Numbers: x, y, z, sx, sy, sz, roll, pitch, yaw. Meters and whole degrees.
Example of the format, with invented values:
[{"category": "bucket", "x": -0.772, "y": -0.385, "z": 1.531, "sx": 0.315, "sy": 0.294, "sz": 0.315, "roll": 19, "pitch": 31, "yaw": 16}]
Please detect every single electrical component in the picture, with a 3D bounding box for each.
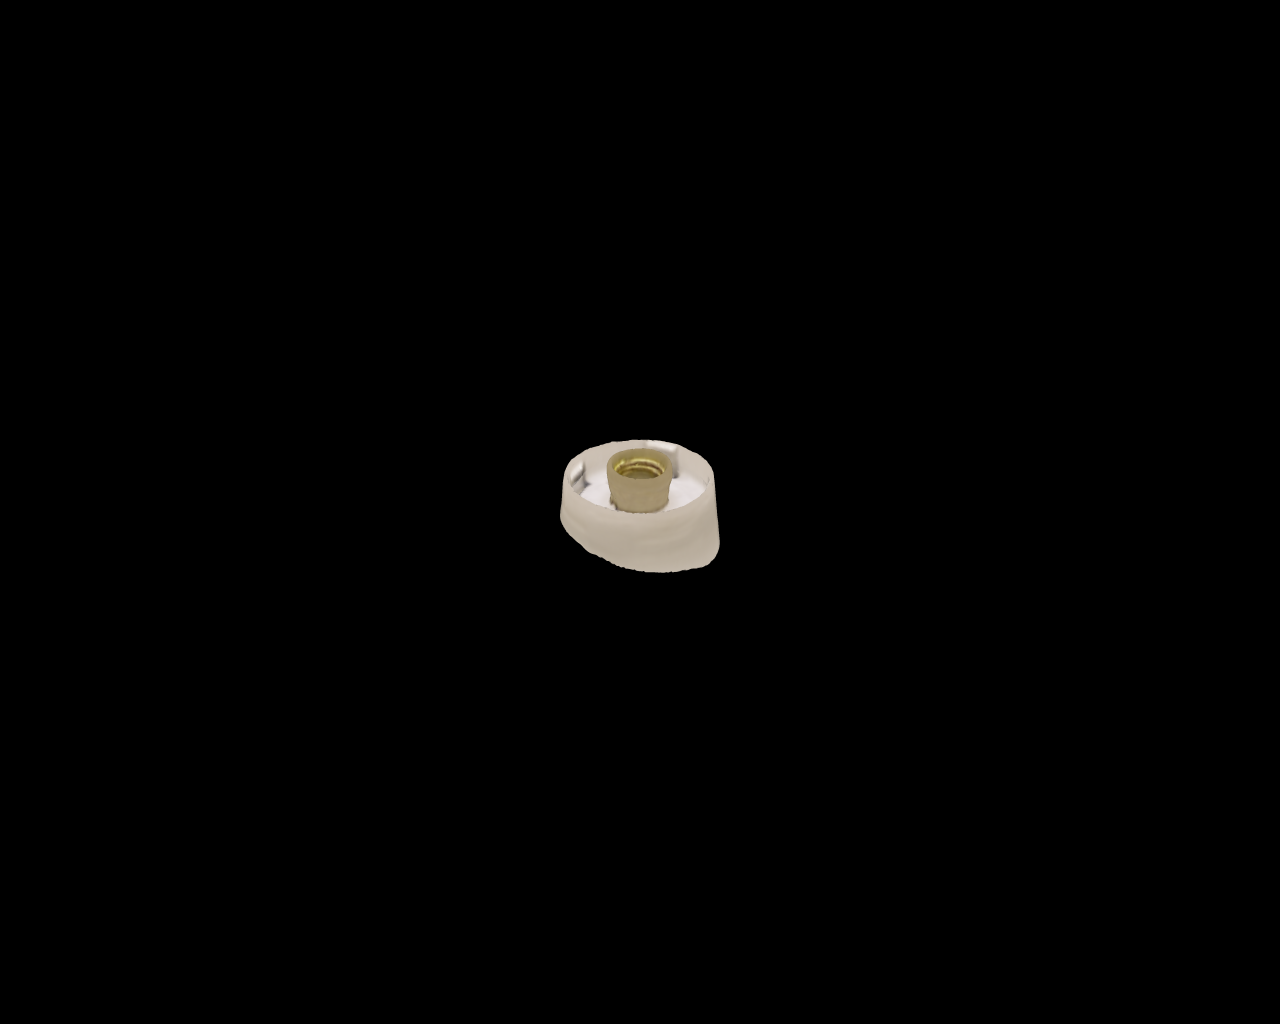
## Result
[{"category": "electrical component", "x": 0.001, "y": -0.003, "z": 0.650, "sx": 0.099, "sy": 0.064, "sz": 0.099, "roll": 0, "pitch": 31, "yaw": 0}]
